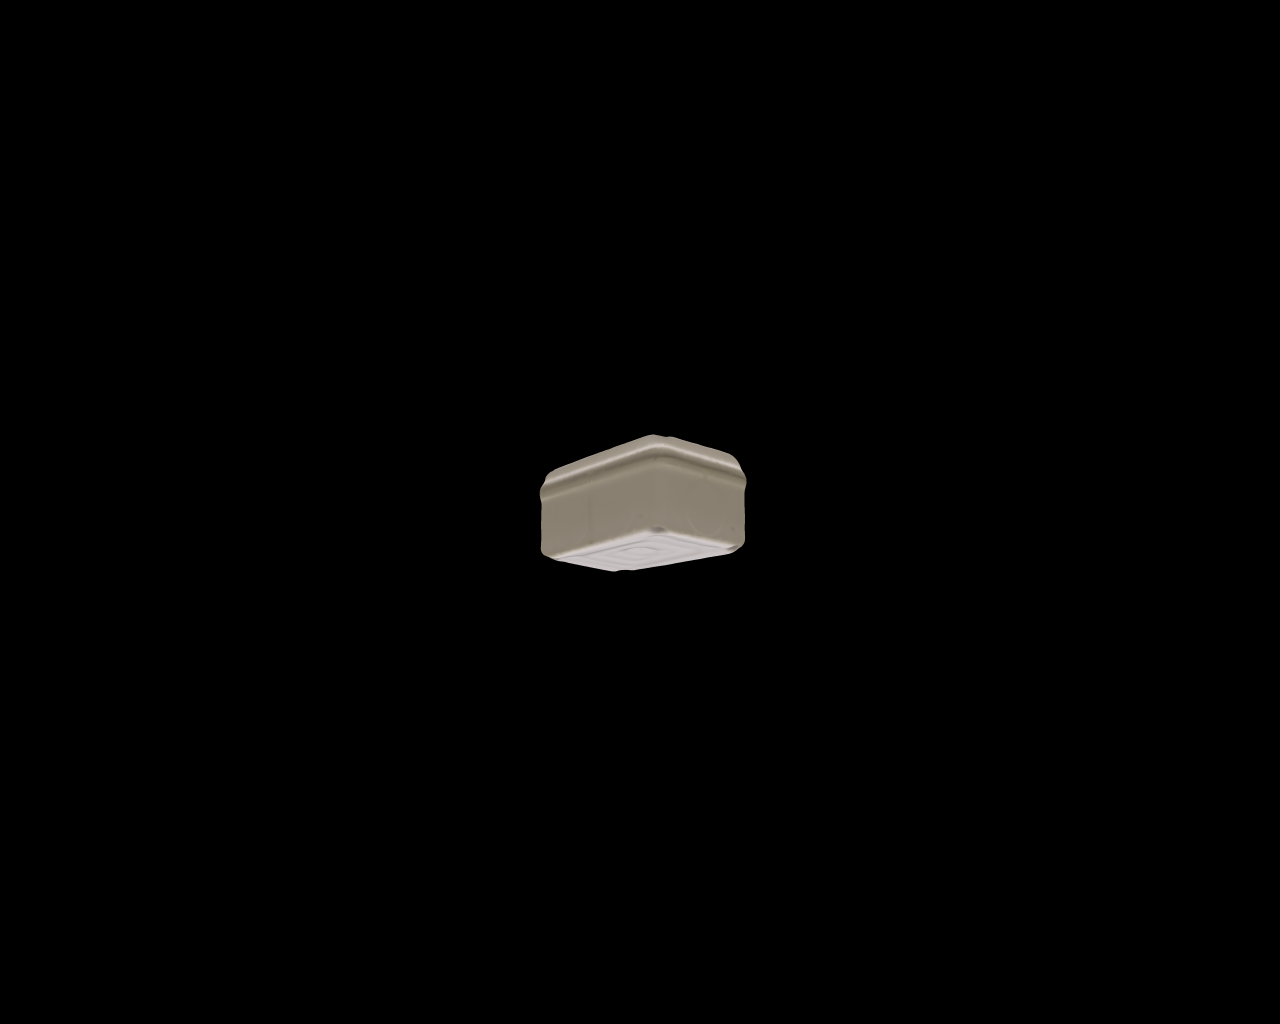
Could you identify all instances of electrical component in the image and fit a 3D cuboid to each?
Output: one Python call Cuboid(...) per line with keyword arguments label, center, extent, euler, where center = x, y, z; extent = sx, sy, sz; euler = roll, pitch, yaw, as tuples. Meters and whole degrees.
Cuboid(label="electrical component", center=(0.001, -0.003, 0.650), extent=(0.078, 0.057, 0.113), euler=(14, -20, -42))
